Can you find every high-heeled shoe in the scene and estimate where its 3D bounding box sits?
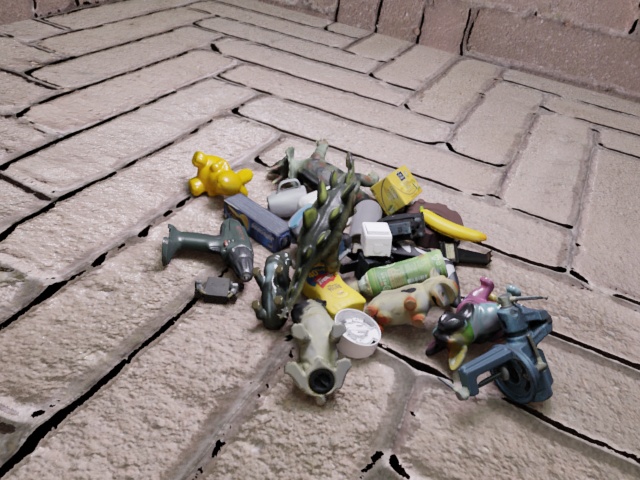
[{"bbox_3d":[0.233,0.078,1.283,0.145,0.086,0.249,-3,33,-12],"label":"high-heeled shoe"}]

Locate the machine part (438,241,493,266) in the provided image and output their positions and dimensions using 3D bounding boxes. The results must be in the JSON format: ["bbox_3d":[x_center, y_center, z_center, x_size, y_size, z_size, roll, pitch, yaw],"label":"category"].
[{"bbox_3d":[0.378,0.039,1.393,0.139,0.039,0.084,6,43,-6],"label":"machine part"}]

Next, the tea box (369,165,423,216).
[{"bbox_3d":[0.216,-0.140,1.506,0.098,0.068,0.169,55,32,-2],"label":"tea box"}]

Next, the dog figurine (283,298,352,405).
[{"bbox_3d":[-0.008,0.211,1.056,0.121,0.172,0.190,10,2,-5],"label":"dog figurine"}]

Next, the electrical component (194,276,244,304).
[{"bbox_3d":[-0.222,0.107,1.172,0.102,0.045,0.078,10,38,1],"label":"electrical component"}]

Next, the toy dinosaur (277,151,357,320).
[{"bbox_3d":[0.003,-0.018,1.155,0.105,0.198,0.471,15,62,9],"label":"toy dinosaur"}]

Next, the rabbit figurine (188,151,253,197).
[{"bbox_3d":[-0.264,-0.158,1.463,0.162,0.121,0.173,13,9,-33],"label":"rabbit figurine"}]

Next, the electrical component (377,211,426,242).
[{"bbox_3d":[0.206,-0.033,1.357,0.115,0.058,0.134,-9,7,14],"label":"electrical component"}]

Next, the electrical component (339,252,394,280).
[{"bbox_3d":[0.110,0.066,1.275,0.119,0.074,0.048,-8,39,-28],"label":"electrical component"}]

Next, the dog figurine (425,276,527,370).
[{"bbox_3d":[0.328,0.192,1.134,0.219,0.191,0.109,-43,36,-14],"label":"dog figurine"}]

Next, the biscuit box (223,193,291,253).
[{"bbox_3d":[-0.161,-0.045,1.379,0.203,0.059,0.063,33,41,29],"label":"biscuit box"}]

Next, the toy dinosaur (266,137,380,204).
[{"bbox_3d":[0.034,-0.163,1.534,0.405,0.131,0.192,29,48,12],"label":"toy dinosaur"}]

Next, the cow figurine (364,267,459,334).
[{"bbox_3d":[0.202,0.128,1.147,0.195,0.085,0.127,-19,17,29],"label":"cow figurine"}]

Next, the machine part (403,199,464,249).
[{"bbox_3d":[0.310,-0.044,1.483,0.179,0.056,0.179,6,38,-5],"label":"machine part"}]

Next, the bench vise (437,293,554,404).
[{"bbox_3d":[0.350,0.225,1.025,0.241,0.223,0.129,-20,13,-22],"label":"bench vise"}]

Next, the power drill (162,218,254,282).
[{"bbox_3d":[-0.258,0.020,1.245,0.207,0.085,0.232,-2,32,-7],"label":"power drill"}]

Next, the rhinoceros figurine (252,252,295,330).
[{"bbox_3d":[-0.092,0.100,1.161,0.073,0.112,0.190,-15,47,17],"label":"rhinoceros figurine"}]

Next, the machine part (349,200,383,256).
[{"bbox_3d":[0.119,-0.033,1.408,0.079,0.079,0.243,13,35,5],"label":"machine part"}]

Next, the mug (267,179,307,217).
[{"bbox_3d":[-0.090,-0.108,1.448,0.107,0.109,0.081,-12,37,-8],"label":"mug"}]

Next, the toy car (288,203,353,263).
[{"bbox_3d":[-0.003,-0.004,1.315,0.162,0.103,0.109,42,68,4],"label":"toy car"}]
